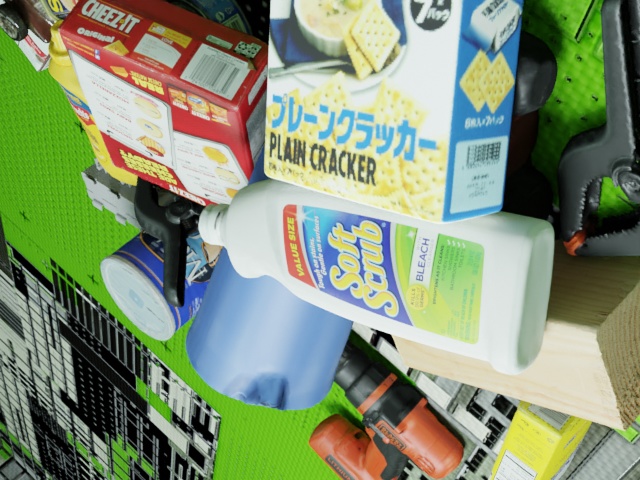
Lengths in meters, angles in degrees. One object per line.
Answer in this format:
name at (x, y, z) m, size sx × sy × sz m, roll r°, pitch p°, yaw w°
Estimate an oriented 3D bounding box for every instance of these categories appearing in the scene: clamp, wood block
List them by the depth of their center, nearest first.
clamp at (0.210, -0.040, 0.652) m, size 0.165 × 0.036 × 0.210 m, roll 40°, pitch 151°, yaw 15°
wood block at (0.151, 0.056, 0.791) m, size 0.206 × 0.090 × 0.090 m, roll 11°, pitch 133°, yaw 48°
clamp at (-0.134, -0.012, 1.024) m, size 0.172 × 0.120 × 0.039 m, roll 38°, pitch 154°, yaw 33°

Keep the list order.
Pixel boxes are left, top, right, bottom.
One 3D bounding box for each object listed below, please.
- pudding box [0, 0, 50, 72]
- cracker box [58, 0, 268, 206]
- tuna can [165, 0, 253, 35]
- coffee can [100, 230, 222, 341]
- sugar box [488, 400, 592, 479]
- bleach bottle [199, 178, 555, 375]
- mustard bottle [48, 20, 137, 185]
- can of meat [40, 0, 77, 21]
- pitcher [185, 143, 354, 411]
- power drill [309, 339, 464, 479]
pudding box at (-0.294, -0.237, 1.110) m, size 0.090 × 0.039 × 0.114 m, roll 54°, pitch 148°, yaw -4°
cracker box at (-0.113, -0.110, 0.906) m, size 0.164 × 0.072 × 0.214 m, roll 24°, pitch 158°, yaw 13°
tuna can at (-0.098, -0.178, 0.914) m, size 0.086 × 0.033 × 0.086 m, roll 34°, pitch 147°, yaw 25°
coffee can at (-0.137, 0.020, 1.090) m, size 0.103 × 0.140 × 0.103 m, roll 34°, pitch 147°, yaw 25°
sugar box at (0.184, 0.161, 0.866) m, size 0.048 × 0.093 × 0.176 m, roll 35°, pitch 148°, yaw 24°
bleach bottle at (0.027, 0.015, 0.728) m, size 0.251 × 0.068 × 0.102 m, roll 10°, pitch 102°, yaw 28°
mustard bottle at (-0.223, -0.143, 1.066) m, size 0.096 × 0.058 × 0.191 m, roll 45°, pitch 164°, yaw 35°
can of meat at (-0.226, -0.255, 0.979) m, size 0.084 × 0.057 × 0.102 m, roll 5°, pitch 129°, yaw 49°
pitcher at (-0.017, 0.004, 0.872) m, size 0.149 × 0.144 × 0.243 m, roll 39°, pitch 125°, yaw 27°
power drill at (0.048, 0.195, 1.126) m, size 0.184 × 0.057 × 0.188 m, roll 45°, pitch 151°, yaw 8°
